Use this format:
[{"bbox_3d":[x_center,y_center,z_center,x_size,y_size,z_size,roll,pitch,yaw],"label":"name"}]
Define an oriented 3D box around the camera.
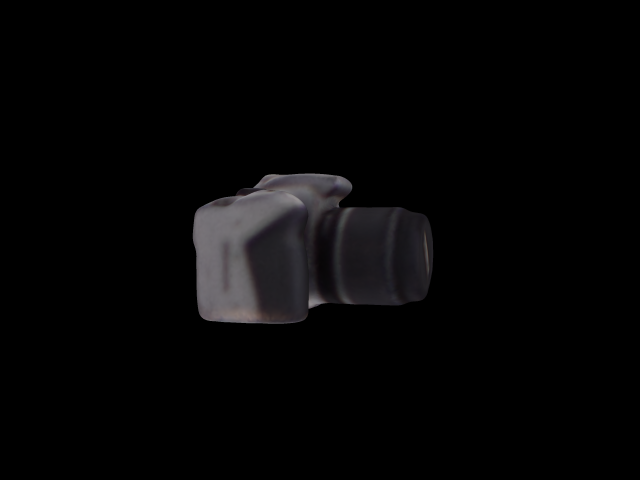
[{"bbox_3d":[0.004,0.001,0.400,0.136,0.101,0.143,0,0,21],"label":"camera"}]
